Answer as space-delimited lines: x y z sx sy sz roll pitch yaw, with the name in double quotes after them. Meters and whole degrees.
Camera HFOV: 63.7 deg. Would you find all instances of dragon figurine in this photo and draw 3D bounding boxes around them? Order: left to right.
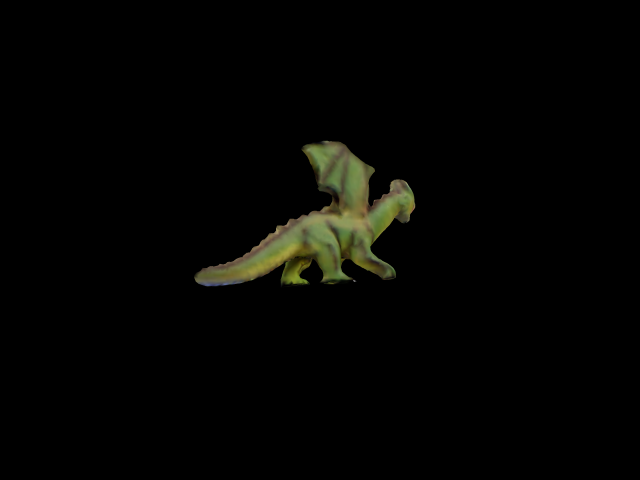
0.003 -0.043 0.850 0.410 0.244 0.121 2 -6 -29 "dragon figurine"
